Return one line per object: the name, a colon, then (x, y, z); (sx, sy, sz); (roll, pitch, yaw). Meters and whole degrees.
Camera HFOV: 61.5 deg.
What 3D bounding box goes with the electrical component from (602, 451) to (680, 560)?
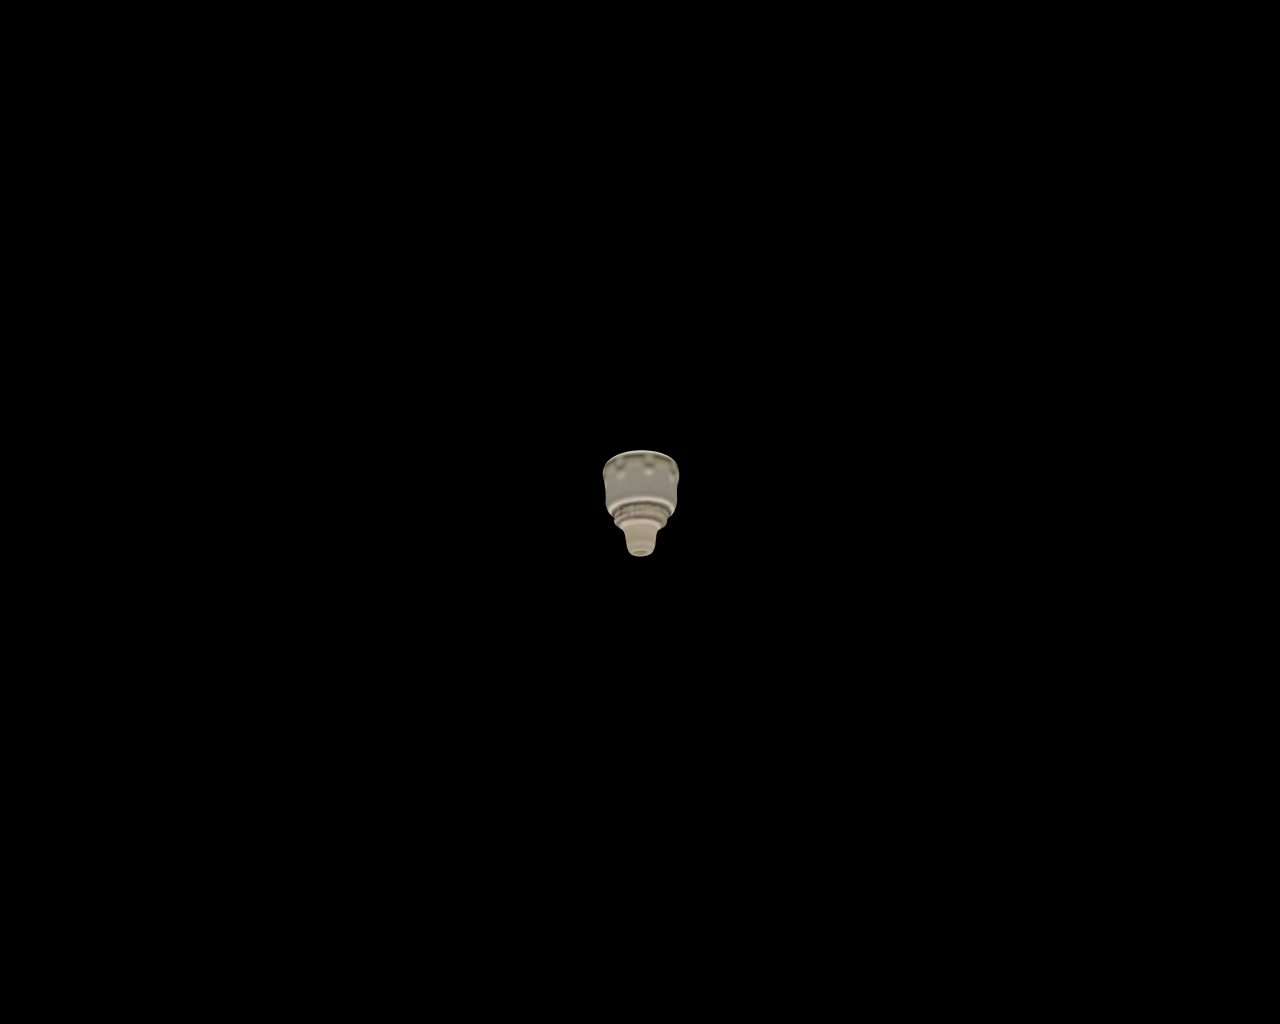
electrical component: (0.001, -0.003, 0.650); (0.048, 0.062, 0.048); (0, -23, 0)
